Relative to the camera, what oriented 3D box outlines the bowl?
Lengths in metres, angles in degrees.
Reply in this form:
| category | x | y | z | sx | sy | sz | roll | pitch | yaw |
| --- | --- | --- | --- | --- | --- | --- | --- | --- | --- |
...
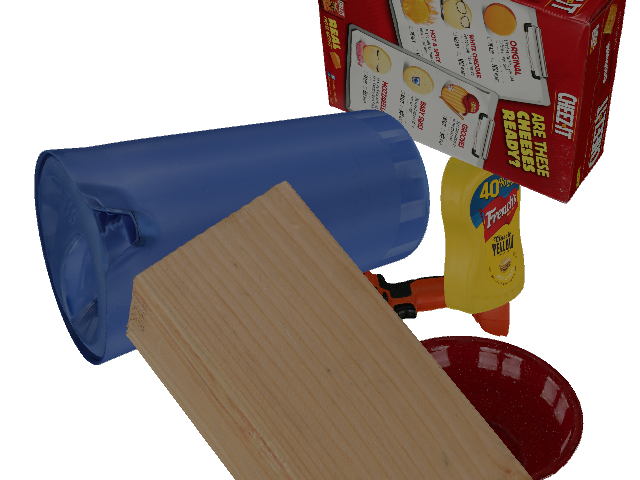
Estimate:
| category | x | y | z | sx | sy | sz | roll | pitch | yaw |
| --- | --- | --- | --- | --- | --- | --- | --- | --- | --- |
| bowl | 0.110 | 0.142 | 0.794 | 0.162 | 0.055 | 0.162 | 0 | 36 | 0 |

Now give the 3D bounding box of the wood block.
| category | x | y | z | sx | sy | sz | roll | pitch | yaw |
| --- | --- | --- | --- | --- | --- | --- | --- | --- | --- |
| wood block | 0.006 | 0.088 | 0.506 | 0.090 | 0.206 | 0.090 | -35 | -12 | -24 |

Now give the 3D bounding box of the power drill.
| category | x | y | z | sx | sy | sz | roll | pitch | yaw |
| --- | --- | --- | --- | --- | --- | --- | --- | --- | --- |
| power drill | 0.114 | 0.078 | 1.203 | 0.187 | 0.057 | 0.184 | -3 | 27 | -3 |

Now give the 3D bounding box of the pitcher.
| category | x | y | z | sx | sy | sz | roll | pitch | yaw |
| --- | --- | --- | --- | --- | --- | --- | --- | --- | --- |
| pitcher | -0.059 | -0.012 | 0.705 | 0.242 | 0.145 | 0.149 | -14 | 40 | -27 |

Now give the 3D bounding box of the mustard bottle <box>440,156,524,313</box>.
| category | x | y | z | sx | sy | sz | roll | pitch | yaw |
| --- | --- | --- | --- | --- | --- | --- | --- | --- | --- |
| mustard bottle | 0.158 | -0.032 | 1.043 | 0.096 | 0.191 | 0.058 | -21 | 23 | -38 |

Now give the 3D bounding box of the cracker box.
| category | x | y | z | sx | sy | sz | roll | pitch | yaw |
| --- | --- | --- | --- | --- | --- | --- | --- | --- | --- |
| cracker box | 0.102 | -0.140 | 0.768 | 0.214 | 0.072 | 0.164 | 25 | -33 | 26 |
